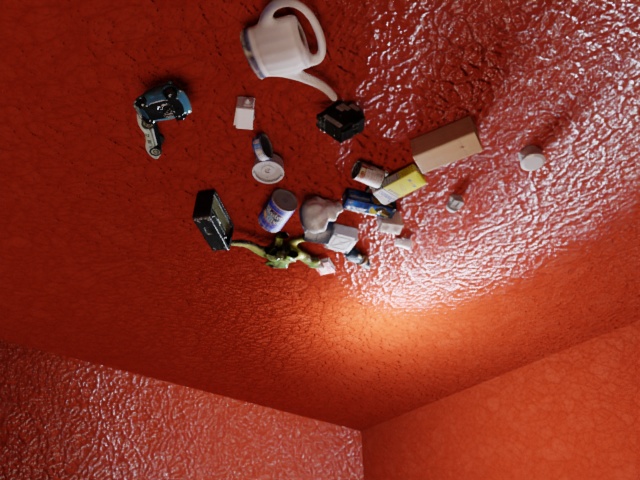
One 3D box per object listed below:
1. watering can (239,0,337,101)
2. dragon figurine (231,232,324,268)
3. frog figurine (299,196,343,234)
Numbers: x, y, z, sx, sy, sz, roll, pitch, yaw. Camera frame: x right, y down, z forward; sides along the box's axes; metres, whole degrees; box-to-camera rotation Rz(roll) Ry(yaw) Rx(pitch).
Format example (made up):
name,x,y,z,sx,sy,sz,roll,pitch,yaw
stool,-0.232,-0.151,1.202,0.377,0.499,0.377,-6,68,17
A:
name,x,y,z,sx,sy,sz,roll,pitch,yaw
watering can,-0.085,-0.499,1.423,0.224,0.106,0.340,-10,-40,13
dragon figurine,-0.180,0.069,2.148,0.410,0.125,0.237,6,-31,-7
frog figurine,0.006,-0.096,1.908,0.159,0.140,0.120,-11,-27,11
